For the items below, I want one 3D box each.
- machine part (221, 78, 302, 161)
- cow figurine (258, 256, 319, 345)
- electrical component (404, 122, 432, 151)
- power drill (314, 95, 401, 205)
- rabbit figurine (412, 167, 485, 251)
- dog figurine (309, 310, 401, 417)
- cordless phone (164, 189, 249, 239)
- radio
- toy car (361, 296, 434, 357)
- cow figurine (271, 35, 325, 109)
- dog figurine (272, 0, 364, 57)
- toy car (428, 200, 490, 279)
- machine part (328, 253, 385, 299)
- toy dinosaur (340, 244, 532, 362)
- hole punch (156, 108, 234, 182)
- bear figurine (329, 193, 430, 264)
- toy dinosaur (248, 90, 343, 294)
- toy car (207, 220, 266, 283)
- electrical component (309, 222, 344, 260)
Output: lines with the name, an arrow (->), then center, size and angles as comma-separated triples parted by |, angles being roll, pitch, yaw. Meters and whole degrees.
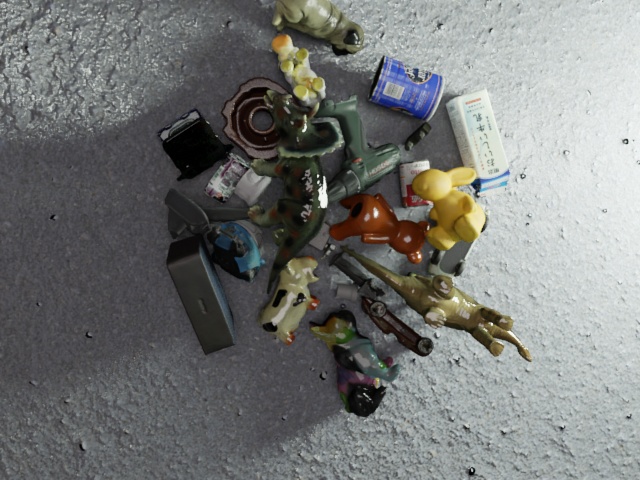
machine part -> -0.126, -0.261, 1.177 | 0.179, 0.056, 0.179 | 0, 92, -6
cow figurine -> -0.068, 0.120, 1.193 | 0.127, 0.085, 0.195 | 33, 91, -12
electrical component -> 0.219, -0.233, 1.208 | 0.021, 0.094, 0.063 | 44, 126, -8
power drill -> 0.058, -0.200, 1.158 | 0.232, 0.086, 0.207 | -23, 83, -28
rabbit figurine -> 0.273, -0.088, 1.143 | 0.173, 0.122, 0.162 | 43, 64, -10
dog figurine -> 0.056, 0.266, 1.203 | 0.219, 0.108, 0.191 | 33, 92, -2
cordless phone -> -0.228, -0.056, 1.135 | 0.184, 0.146, 0.088 | -2, 80, -11
radio -> -0.245, 0.109, 1.121 | 0.073, 0.131, 0.229 | -17, 115, -5
toy car -> 0.169, 0.196, 1.214 | 0.202, 0.089, 0.053 | 37, 85, -8
cow figurine -> -0.046, -0.364, 1.169 | 0.068, 0.098, 0.167 | -28, 77, 2
dog figurine -> 0.009, -0.469, 1.126 | 0.191, 0.172, 0.121 | 23, 102, 1
toy car -> 0.320, 0.001, 1.236 | 0.073, 0.056, 0.201 | 29, 89, 0
machine part -> 0.081, 0.081, 1.201 | 0.139, 0.084, 0.039 | 40, 111, 17
toy dinosaur -> 0.251, 0.131, 1.163 | 0.471, 0.198, 0.105 | 32, 89, 0
hole punch -> -0.277, -0.208, 1.157 | 0.142, 0.092, 0.115 | -35, 133, -7
bear figurine -> 0.141, -0.026, 1.200 | 0.195, 0.132, 0.120 | 26, 71, -31
toy dinosaur -> -0.042, -0.085, 1.068 | 0.131, 0.192, 0.404 | -9, 98, -41
toy car -> -0.172, 0.010, 1.154 | 0.109, 0.161, 0.103 | 25, 58, 21
electrical component -> -0.003, -0.005, 1.208 | 0.102, 0.045, 0.078 | 36, 91, -7
